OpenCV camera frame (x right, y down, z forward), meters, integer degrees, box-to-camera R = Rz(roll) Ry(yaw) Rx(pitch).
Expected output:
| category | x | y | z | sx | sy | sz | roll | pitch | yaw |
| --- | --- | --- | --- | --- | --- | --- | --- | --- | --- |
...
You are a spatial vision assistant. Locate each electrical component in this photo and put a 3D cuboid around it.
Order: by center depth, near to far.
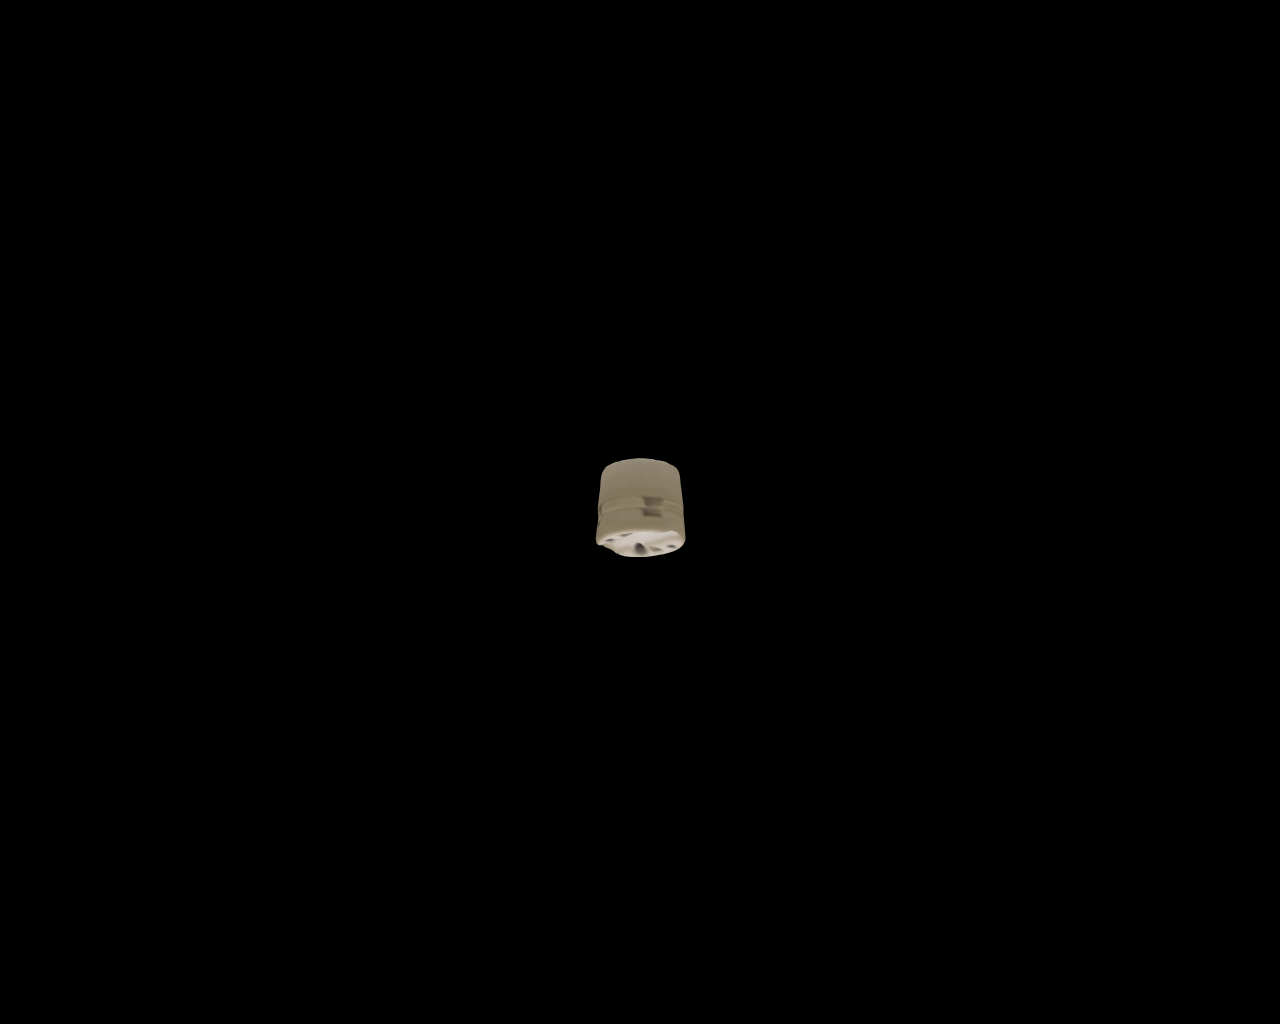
| category | x | y | z | sx | sy | sz | roll | pitch | yaw |
| --- | --- | --- | --- | --- | --- | --- | --- | --- | --- |
| electrical component | 0.001 | -0.003 | 0.650 | 0.055 | 0.047 | 0.055 | 0 | -19 | 0 |
